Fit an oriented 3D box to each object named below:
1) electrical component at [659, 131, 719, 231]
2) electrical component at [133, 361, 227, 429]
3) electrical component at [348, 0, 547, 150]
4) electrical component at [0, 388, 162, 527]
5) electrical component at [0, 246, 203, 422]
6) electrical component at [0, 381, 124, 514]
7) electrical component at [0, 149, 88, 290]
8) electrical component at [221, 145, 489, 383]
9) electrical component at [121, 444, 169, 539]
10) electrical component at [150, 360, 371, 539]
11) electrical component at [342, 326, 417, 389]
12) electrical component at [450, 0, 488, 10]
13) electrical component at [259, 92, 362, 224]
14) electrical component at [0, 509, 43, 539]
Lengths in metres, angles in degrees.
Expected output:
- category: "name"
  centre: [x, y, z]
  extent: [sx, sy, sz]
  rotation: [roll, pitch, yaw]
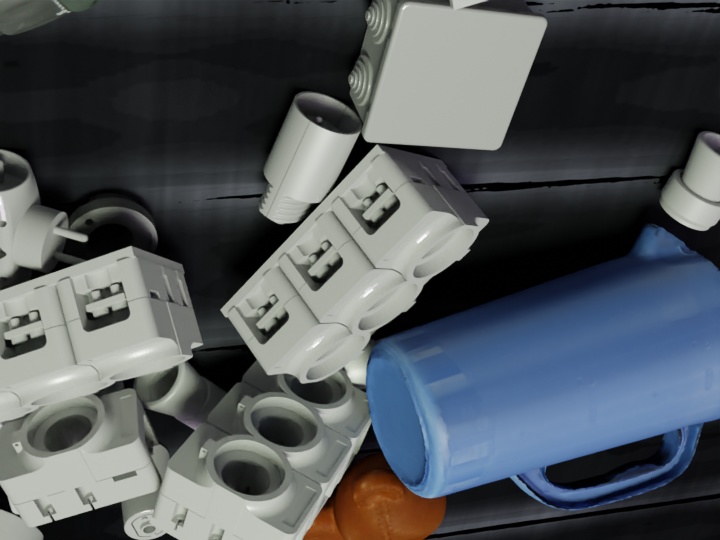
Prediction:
- category: "electrical component"
  centre: [0.239, -0.061, 0.743]
  extent: [0.045, 0.045, 0.055]
  rotation: [8, 127, -26]
- category: "electrical component"
  centre: [-0.121, 0.088, 0.754]
  extent: [0.044, 0.044, 0.065]
  rotation: [-34, 137, 12]
- category: "electrical component"
  centre: [0.047, -0.121, 0.619]
  extent: [0.100, 0.048, 0.099]
  rotation: [1, 130, -20]
- category: "electrical component"
  centre: [-0.178, 0.115, 0.680]
  extent: [0.089, 0.050, 0.055]
  rotation: [-16, 129, -2]
- category: "electrical component"
  centre: [-0.180, 0.044, 0.637]
  extent: [0.150, 0.061, 0.089]
  rotation: [-18, 171, 7]
- category: "electrical component"
  centre: [-0.201, 0.115, 0.740]
  extent: [0.100, 0.048, 0.099]
  rotation: [-7, 128, -10]
- category: "electrical component"
  centre: [-0.194, -0.021, 0.616]
  extent: [0.079, 0.043, 0.077]
  rotation: [16, 128, 3]
- category: "electrical component"
  centre: [0.000, 0.000, 0.677]
  extent: [0.150, 0.061, 0.089]
  rotation: [-45, 159, 21]
- category: "electrical component"
  centre: [-0.159, 0.164, 0.791]
  extent: [0.044, 0.065, 0.044]
  rotation: [-10, 133, -11]
- category: "electrical component"
  centre: [-0.058, 0.122, 0.716]
  extent: [0.089, 0.150, 0.061]
  rotation: [27, 124, 9]
- category: "electrical component"
  centre: [0.016, 0.067, 0.783]
  extent: [0.065, 0.044, 0.044]
  rotation: [-8, 133, -6]
- category: "electrical component"
  centre: [0.104, -0.206, 0.553]
  extent: [0.150, 0.061, 0.089]
  rotation: [-17, 134, -4]
- category: "electrical component"
  centre: [-0.034, -0.061, 0.647]
  extent: [0.043, 0.043, 0.081]
  rotation: [10, 127, -27]
- category: "electrical component"
  centre: [-0.285, 0.203, 0.753]
  extent: [0.108, 0.060, 0.108]
  rotation: [9, 150, 5]
